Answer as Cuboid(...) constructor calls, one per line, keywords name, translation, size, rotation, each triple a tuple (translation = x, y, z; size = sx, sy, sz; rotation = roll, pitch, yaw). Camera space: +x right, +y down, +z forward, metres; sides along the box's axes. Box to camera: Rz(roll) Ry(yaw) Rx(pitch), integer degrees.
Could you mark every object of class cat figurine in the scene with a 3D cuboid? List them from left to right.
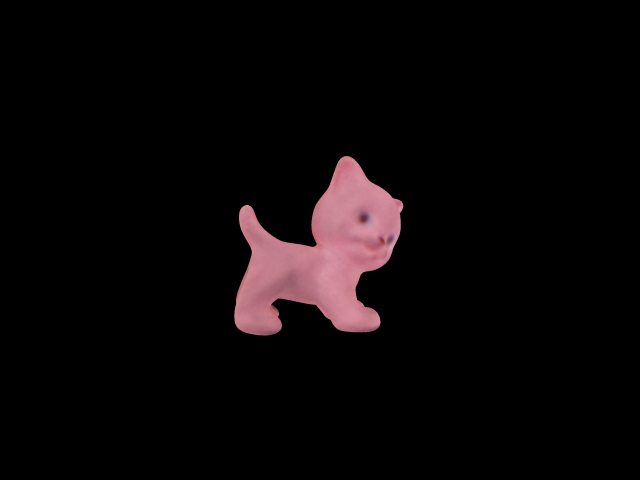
Cuboid(name="cat figurine", translation=(0.004, 0.001, 0.400), size=(0.128, 0.118, 0.067), rotation=(0, 2, -11))
